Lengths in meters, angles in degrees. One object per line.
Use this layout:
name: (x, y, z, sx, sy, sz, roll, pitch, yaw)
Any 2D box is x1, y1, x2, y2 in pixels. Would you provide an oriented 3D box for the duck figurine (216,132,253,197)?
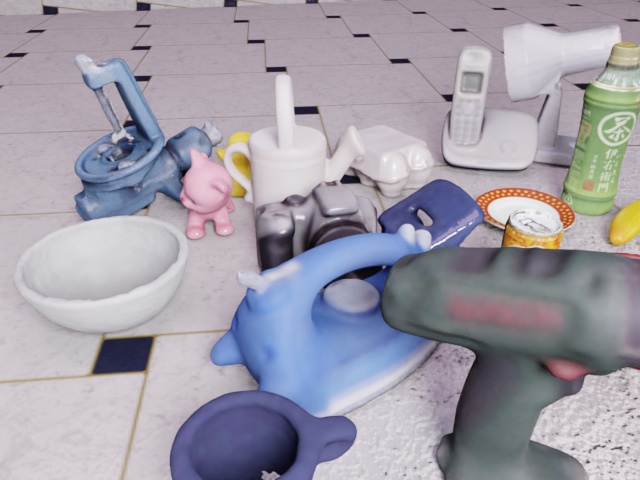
duck figurine: (-0.106, -0.117, 0.844, 0.105, 0.086, 0.077, -11, 33, -18)

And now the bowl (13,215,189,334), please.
bowl: (-0.214, 0.044, 0.587, 0.167, 0.075, 0.167, 0, 31, 0)

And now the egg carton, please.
egg carton: (0.093, -0.124, 0.870, 0.107, 0.069, 0.149, -22, 37, -31)

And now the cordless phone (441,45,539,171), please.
cordless phone: (0.268, -0.202, 0.888, 0.147, 0.185, 0.094, 5, 32, 9)

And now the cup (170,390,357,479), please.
cup: (-0.033, 0.159, 0.377, 0.118, 0.095, 0.091, -9, 32, -15)

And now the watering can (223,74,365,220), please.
watering can: (-0.033, -0.115, 0.734, 0.173, 0.194, 0.100, -12, 33, -18)

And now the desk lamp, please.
desk lamp: (0.384, -0.237, 0.919, 0.202, 0.214, 0.118, 11, 33, 17)

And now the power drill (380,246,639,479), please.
power drill: (0.150, 0.094, 0.374, 0.229, 0.208, 0.076, 14, 34, 22)

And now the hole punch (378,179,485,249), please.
hole punch: (0.124, -0.011, 0.663, 0.101, 0.091, 0.108, -11, 33, -18)

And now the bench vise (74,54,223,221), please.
bench vise: (-0.238, -0.144, 0.758, 0.121, 0.220, 0.208, 19, 36, 29)

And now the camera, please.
camera: (0.006, 0.002, 0.631, 0.143, 0.101, 0.136, -7, 32, -11)

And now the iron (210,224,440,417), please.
iron: (0.034, 0.050, 0.512, 0.259, 0.141, 0.118, -20, 37, -30)

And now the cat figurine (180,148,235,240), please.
cat figurine: (-0.144, -0.067, 0.730, 0.067, 0.118, 0.127, -6, 32, -9)
